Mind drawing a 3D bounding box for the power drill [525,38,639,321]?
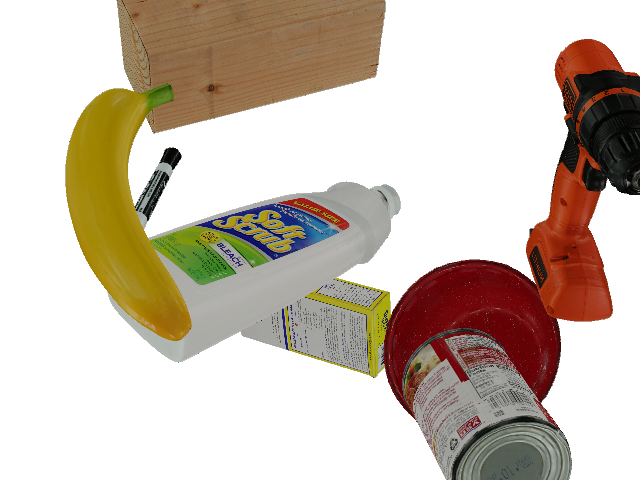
[{"bbox_3d":[0.203,-0.034,0.793,0.057,0.188,0.184,3,35,-2],"label":"power drill"}]

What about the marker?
[{"bbox_3d":[-0.169,-0.053,1.087,0.020,0.020,0.121,0,44,20],"label":"marker"}]

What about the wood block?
[{"bbox_3d":[-0.059,-0.175,0.910,0.205,0.090,0.091,-16,-35,-17],"label":"wood block"}]

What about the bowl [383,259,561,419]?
[{"bbox_3d":[0.138,0.099,0.921,0.162,0.162,0.055,0,6,-7],"label":"bowl"}]

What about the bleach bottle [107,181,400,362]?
[{"bbox_3d":[-0.038,0.005,0.848,0.250,0.068,0.103,-26,49,-36],"label":"bleach bottle"}]

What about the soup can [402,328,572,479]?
[{"bbox_3d":[0.092,0.102,0.603,0.068,0.068,0.102,0,23,-12],"label":"soup can"}]

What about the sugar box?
[{"bbox_3d":[-0.008,0.081,1.169,0.176,0.093,0.048,17,37,30],"label":"sugar box"}]

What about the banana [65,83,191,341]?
[{"bbox_3d":[-0.118,-0.027,0.640,0.069,0.198,0.037,-4,-35,-7],"label":"banana"}]
